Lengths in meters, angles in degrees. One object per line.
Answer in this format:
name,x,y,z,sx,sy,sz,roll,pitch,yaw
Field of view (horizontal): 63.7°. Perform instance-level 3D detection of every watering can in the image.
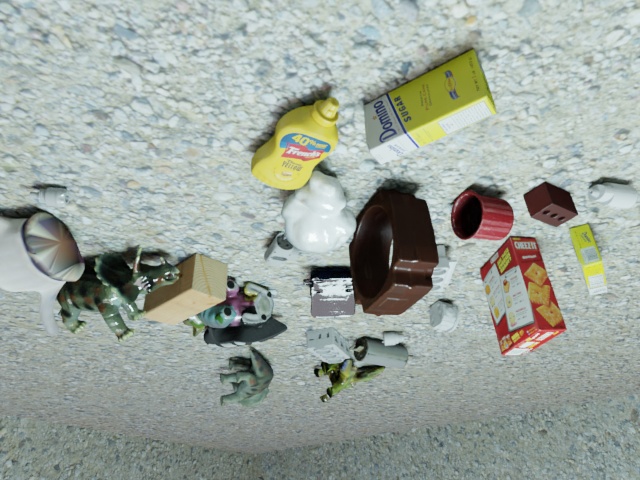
watering can,-0.573,0.064,1.038,0.223,0.106,0.340,-12,128,18

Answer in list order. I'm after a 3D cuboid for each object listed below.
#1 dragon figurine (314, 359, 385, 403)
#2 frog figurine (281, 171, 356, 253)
dragon figurine,0.122,0.475,1.844,0.244,0.124,0.402,-7,156,-27
frog figurine,0.003,-0.046,0.915,0.137,0.125,0.157,25,156,-7
